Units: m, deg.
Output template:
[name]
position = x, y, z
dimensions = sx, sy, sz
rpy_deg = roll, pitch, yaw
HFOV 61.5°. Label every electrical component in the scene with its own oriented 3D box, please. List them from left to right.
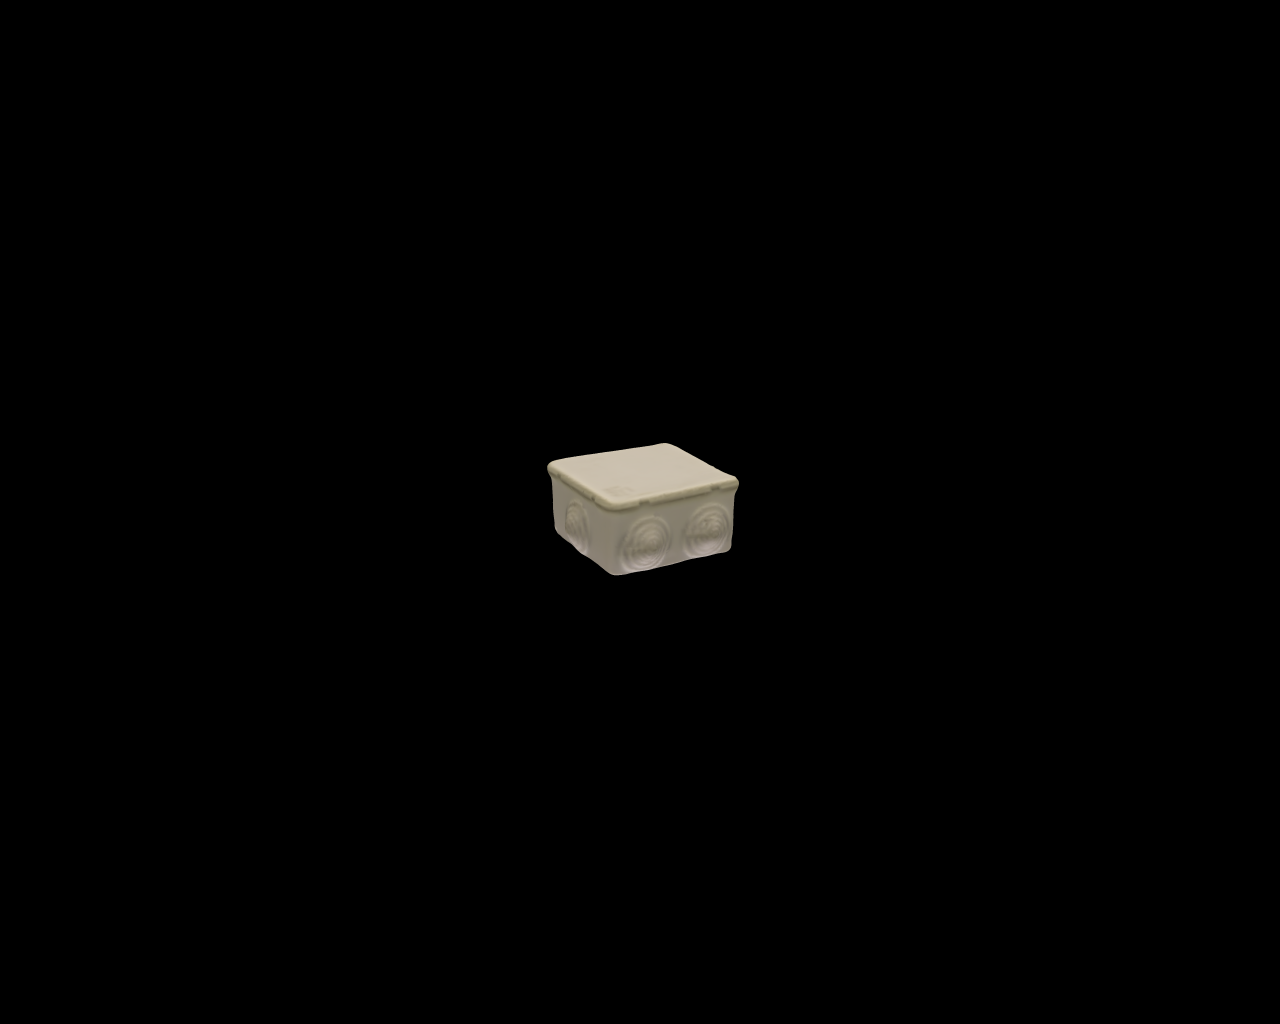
[electrical component]
position = 0.001, -0.003, 0.650
dimensions = 0.100, 0.048, 0.100
rpy_deg = -11, 23, -27
